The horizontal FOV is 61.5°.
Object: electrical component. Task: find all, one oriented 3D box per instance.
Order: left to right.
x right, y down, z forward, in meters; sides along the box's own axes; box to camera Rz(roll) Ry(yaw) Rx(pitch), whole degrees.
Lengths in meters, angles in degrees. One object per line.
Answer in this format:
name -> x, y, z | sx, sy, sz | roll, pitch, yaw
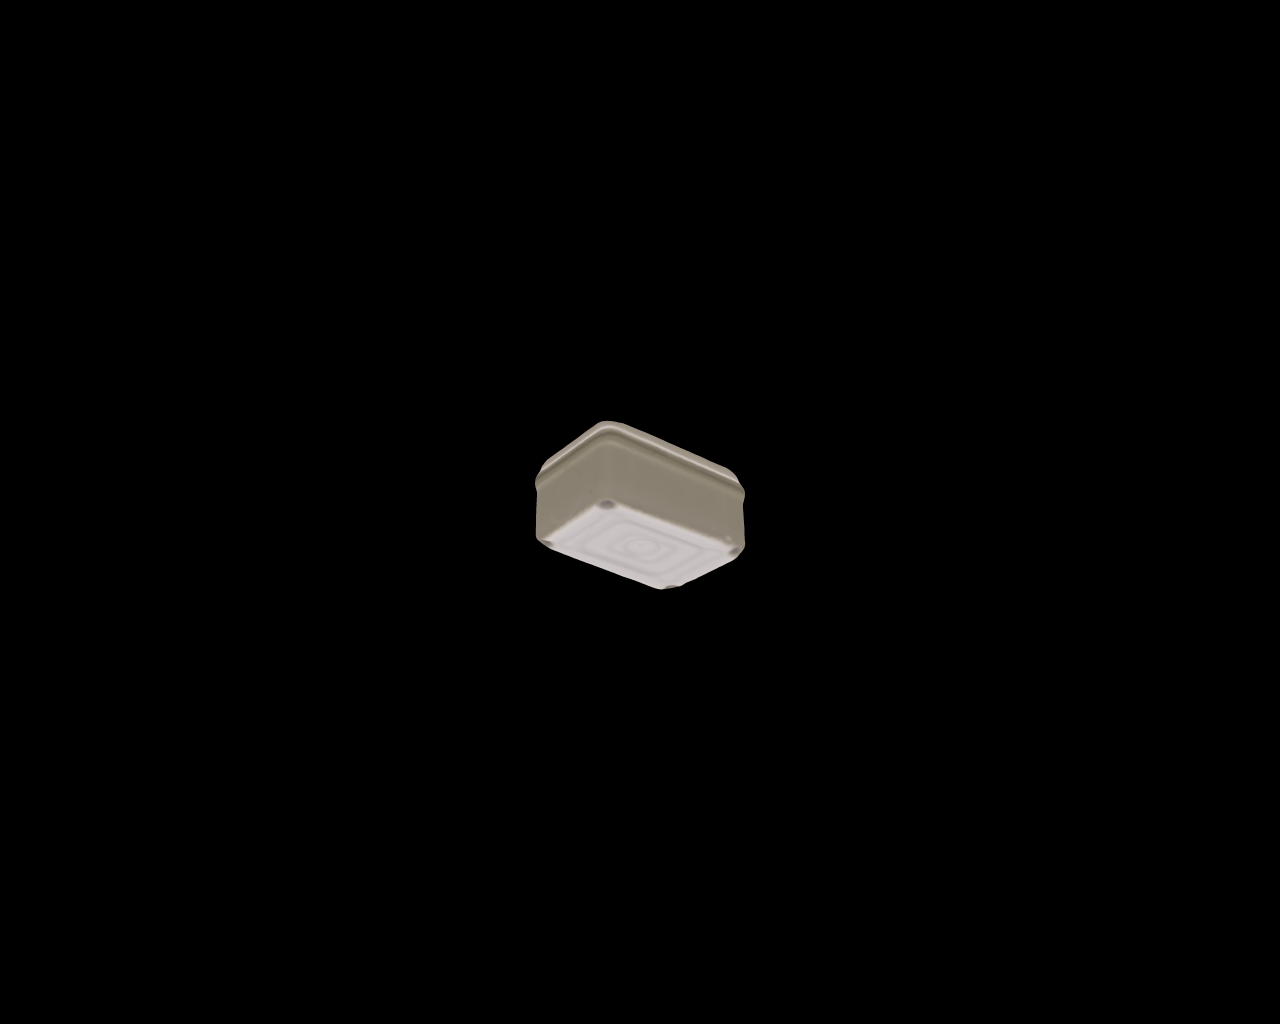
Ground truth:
electrical component -> 0.001, -0.003, 0.650 | 0.113, 0.057, 0.078 | 22, -36, -34
